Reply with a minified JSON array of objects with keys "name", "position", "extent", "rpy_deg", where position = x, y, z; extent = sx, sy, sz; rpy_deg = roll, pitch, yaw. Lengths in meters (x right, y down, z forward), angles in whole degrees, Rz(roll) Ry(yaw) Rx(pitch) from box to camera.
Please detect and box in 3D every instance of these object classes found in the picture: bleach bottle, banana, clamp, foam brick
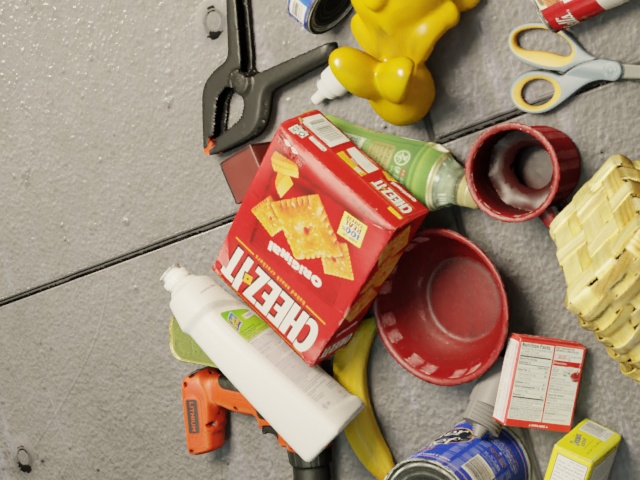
[{"name":"bleach bottle","position":[-0.071,0.119,1.140],"extent":[0.251,0.102,0.068],"rpy_deg":[44,111,8]},{"name":"banana","position":[0.048,0.173,1.180],"extent":[0.070,0.037,0.198],"rpy_deg":[2,99,35]},{"name":"clamp","position":[-0.086,-0.190,1.204],"extent":[0.165,0.036,0.210],"rpy_deg":[48,123,18]},{"name":"foam brick","position":[-0.063,-0.076,1.186],"extent":[0.053,0.078,0.051],"rpy_deg":[-28,84,35]}]

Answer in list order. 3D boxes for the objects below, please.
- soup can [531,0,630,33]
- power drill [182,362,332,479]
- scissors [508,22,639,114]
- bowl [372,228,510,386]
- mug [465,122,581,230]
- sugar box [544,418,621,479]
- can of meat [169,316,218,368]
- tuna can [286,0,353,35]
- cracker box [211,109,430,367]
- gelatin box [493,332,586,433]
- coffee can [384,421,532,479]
[{"name":"soup can","position":[0.247,-0.238,0.962],"extent":[0.102,0.068,0.068],"rpy_deg":[-20,87,33]},{"name":"power drill","position":[-0.071,0.221,1.255],"extent":[0.188,0.057,0.184],"rpy_deg":[-3,93,31]},{"name":"scissors","position":[0.261,-0.143,1.000],"extent":[0.202,0.016,0.096],"rpy_deg":[29,114,26]},{"name":"bowl","position":[0.133,0.064,1.089],"extent":[0.162,0.055,0.162],"rpy_deg":[8,102,38]},{"name":"mug","position":[0.203,-0.057,1.012],"extent":[0.093,0.081,0.117],"rpy_deg":[-42,75,31]},{"name":"sugar box","position":[0.238,0.270,1.039],"extent":[0.048,0.093,0.176],"rpy_deg":[25,110,28]},{"name":"can of meat","position":[-0.110,0.110,1.243],"extent":[0.102,0.083,0.057],"rpy_deg":[5,101,32]},{"name":"tuna can","position":[0.007,-0.256,1.105],"extent":[0.034,0.086,0.086],"rpy_deg":[44,118,18]},{"name":"cracker box","position":[-0.007,0.001,1.096],"extent":[0.164,0.071,0.214],"rpy_deg":[44,130,18]},{"name":"gelatin box","position":[0.213,0.138,1.038],"extent":[0.030,0.073,0.089],"rpy_deg":[-161,80,-73]},{"name":"coffee can","position":[0.138,0.247,1.071],"extent":[0.103,0.140,0.103],"rpy_deg":[6,101,32]}]
